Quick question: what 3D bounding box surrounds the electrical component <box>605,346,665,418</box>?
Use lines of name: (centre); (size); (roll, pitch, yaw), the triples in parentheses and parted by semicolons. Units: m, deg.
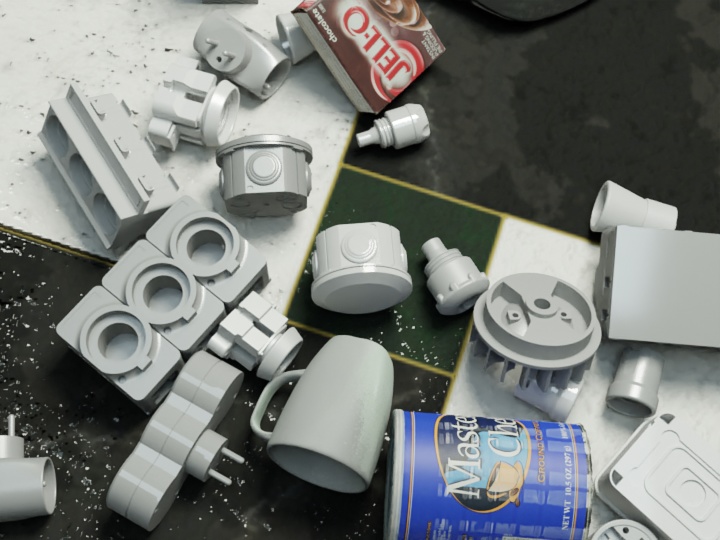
electrical component: (0.220, 0.089, 0.856); (0.040, 0.040, 0.046); (20, 66, 5)

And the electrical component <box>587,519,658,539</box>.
electrical component: (0.193, 0.217, 0.806); (0.055, 0.047, 0.055); (1, 71, -2)

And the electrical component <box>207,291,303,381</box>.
electrical component: (-0.079, 0.055, 0.853); (0.055, 0.048, 0.066); (36, 51, 8)

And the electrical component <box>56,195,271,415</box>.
electrical component: (-0.154, 0.026, 0.855); (0.089, 0.061, 0.150); (38, 74, 11)

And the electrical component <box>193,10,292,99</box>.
electrical component: (-0.108, -0.187, 0.923); (0.077, 0.079, 0.043); (37, 104, 10)

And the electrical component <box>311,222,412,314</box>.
electrical component: (0.000, 0.000, 0.860); (0.080, 0.080, 0.051); (-4, 65, -3)

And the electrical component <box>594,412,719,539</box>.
electrical component: (0.244, 0.173, 0.817); (0.113, 0.057, 0.078); (42, 75, 12)

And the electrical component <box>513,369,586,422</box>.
electrical component: (0.150, 0.094, 0.852); (0.046, 0.040, 0.040); (26, 72, 14)

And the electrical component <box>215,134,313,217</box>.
electrical component: (-0.078, -0.077, 0.884); (0.080, 0.080, 0.051); (-3, 76, -3)

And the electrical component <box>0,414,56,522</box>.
electrical component: (-0.275, 0.149, 0.817); (0.077, 0.043, 0.079); (-5, 71, -3)

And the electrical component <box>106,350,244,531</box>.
electrical component: (-0.125, 0.137, 0.822); (0.074, 0.052, 0.138); (28, 72, 8)

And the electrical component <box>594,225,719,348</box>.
electrical component: (0.270, 0.016, 0.862); (0.150, 0.061, 0.089); (5, 88, 0)

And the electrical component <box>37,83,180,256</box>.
electrical component: (-0.205, -0.085, 0.887); (0.063, 0.078, 0.121); (-21, 70, -39)

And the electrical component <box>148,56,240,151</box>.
electrical component: (-0.138, -0.138, 0.915); (0.057, 0.058, 0.078); (17, 71, 7)

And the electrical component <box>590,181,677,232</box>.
electrical component: (0.232, -0.045, 0.903); (0.065, 0.044, 0.044); (17, 71, -1)

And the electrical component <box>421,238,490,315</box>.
electrical component: (0.073, 0.003, 0.880); (0.048, 0.048, 0.062); (-27, 67, -11)

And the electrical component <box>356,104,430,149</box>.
electrical component: (0.027, -0.120, 0.926); (0.061, 0.035, 0.035); (-18, 72, -5)

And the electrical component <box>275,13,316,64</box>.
electrical component: (-0.041, -0.212, 0.950); (0.055, 0.045, 0.045); (-21, 73, -9)
